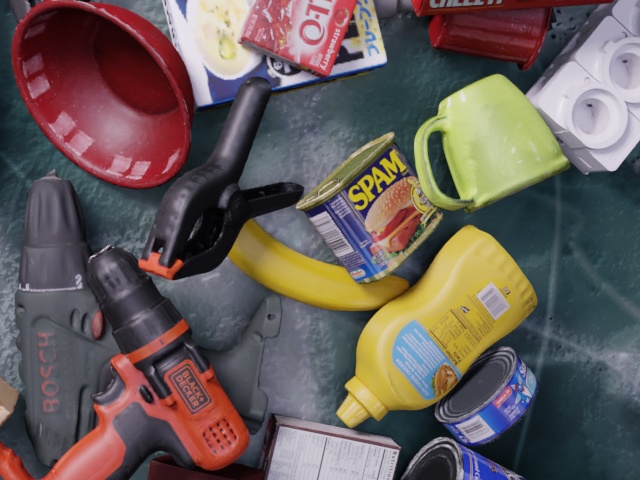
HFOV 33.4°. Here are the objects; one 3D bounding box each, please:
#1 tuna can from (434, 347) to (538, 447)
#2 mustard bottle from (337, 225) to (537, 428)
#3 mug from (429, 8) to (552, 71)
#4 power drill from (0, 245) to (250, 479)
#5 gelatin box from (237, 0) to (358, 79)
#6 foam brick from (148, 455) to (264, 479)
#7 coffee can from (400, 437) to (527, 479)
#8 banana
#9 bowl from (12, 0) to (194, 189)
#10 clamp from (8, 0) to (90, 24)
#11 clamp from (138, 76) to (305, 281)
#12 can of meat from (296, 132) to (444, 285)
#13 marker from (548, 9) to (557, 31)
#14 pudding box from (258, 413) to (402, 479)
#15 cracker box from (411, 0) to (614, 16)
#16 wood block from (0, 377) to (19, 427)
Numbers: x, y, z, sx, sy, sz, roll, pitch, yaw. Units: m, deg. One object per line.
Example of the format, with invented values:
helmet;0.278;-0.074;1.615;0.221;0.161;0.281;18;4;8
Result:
tuna can;0.139;0.131;0.888;0.086;0.086;0.033;-44;102;-6
mustard bottle;0.088;0.084;0.888;0.191;0.058;0.096;-44;122;-6
mug;0.139;-0.202;0.882;0.081;0.093;0.117;8;63;-6
power drill;-0.166;0.121;0.762;0.187;0.057;0.184;-33;95;-14
gelatin box;-0.012;-0.177;0.808;0.073;0.030;0.089;22;88;-11
foam brick;-0.093;0.204;0.849;0.078;0.051;0.053;9;91;20
coffee can;0.141;0.238;0.877;0.140;0.103;0.103;29;86;-15
banana;-0.019;0.015;0.879;0.197;0.037;0.069;33;85;-10
bowl;-0.153;-0.119;0.812;0.162;0.162;0.055;47;47;-9
clamp;-0.211;-0.256;0.817;0.165;0.036;0.210;21;106;16
clamp;-0.069;-0.027;0.809;0.171;0.039;0.120;-55;136;-24
can of meat;0.043;-0.024;0.866;0.102;0.058;0.084;-43;103;-36
marker;0.182;-0.239;0.917;0.020;0.020;0.121;-15;95;-10
pudding box;0.003;0.201;0.890;0.113;0.039;0.090;14;89;-13
cracker box;0.132;-0.277;0.833;0.164;0.072;0.214;-6;61;-10
wood block;-0.331;0.174;0.799;0.090;0.091;0.206;42;84;-11
